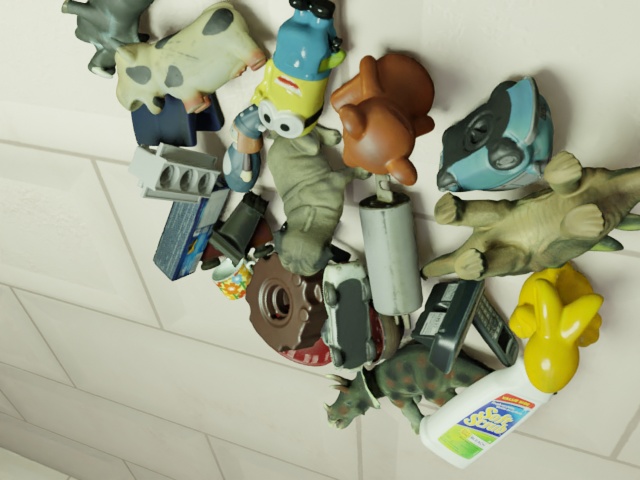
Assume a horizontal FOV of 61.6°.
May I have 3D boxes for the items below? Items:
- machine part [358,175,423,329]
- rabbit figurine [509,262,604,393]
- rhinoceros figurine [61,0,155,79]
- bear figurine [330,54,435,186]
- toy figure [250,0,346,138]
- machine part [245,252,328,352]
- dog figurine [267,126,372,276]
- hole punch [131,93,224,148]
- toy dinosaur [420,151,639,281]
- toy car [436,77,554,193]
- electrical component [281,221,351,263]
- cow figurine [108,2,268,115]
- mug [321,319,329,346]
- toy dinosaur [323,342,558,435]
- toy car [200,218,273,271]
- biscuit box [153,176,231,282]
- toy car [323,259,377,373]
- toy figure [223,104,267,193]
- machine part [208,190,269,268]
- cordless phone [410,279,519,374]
[{"bbox_3d":[0.104,0.021,0.786,0.079,0.079,0.243,-1,112,28],"label":"machine part"},{"bbox_3d":[0.326,0.121,0.727,0.122,0.173,0.162,17,140,18],"label":"rabbit figurine"},{"bbox_3d":[-0.278,-0.302,0.727,0.112,0.073,0.190,33,136,-19],"label":"rhinoceros figurine"},{"bbox_3d":[0.065,-0.127,0.614,0.120,0.196,0.132,38,137,-14],"label":"bear figurine"},{"bbox_3d":[-0.021,-0.208,0.668,0.082,0.089,0.180,45,134,30],"label":"toy figure"},{"bbox_3d":[-0.060,0.105,0.930,0.180,0.056,0.179,6,99,45],"label":"machine part"},{"bbox_3d":[-0.033,-0.061,0.731,0.172,0.190,0.121,33,137,-1],"label":"dog figurine"},{"bbox_3d":[-0.216,-0.195,0.779,0.142,0.092,0.115,7,129,27],"label":"hole punch"},{"bbox_3d":[0.241,-0.003,0.643,0.198,0.105,0.471,4,166,-32],"label":"toy dinosaur"},{"bbox_3d":[0.214,-0.102,0.631,0.103,0.109,0.161,24,149,-19],"label":"toy car"},{"bbox_3d":[-0.002,-0.003,0.853,0.119,0.075,0.047,31,138,4],"label":"electrical component"},{"bbox_3d":[-0.178,-0.228,0.685,0.195,0.085,0.127,-31,98,9],"label":"cow figurine"},{"bbox_3d":[0.022,0.122,0.938,0.081,0.110,0.107,15,137,-29],"label":"mug"},{"bbox_3d":[0.186,0.244,0.964,0.405,0.131,0.192,-28,114,35],"label":"toy dinosaur"},{"bbox_3d":[-0.159,-0.003,0.952,0.202,0.053,0.089,-15,101,35],"label":"toy car"},{"bbox_3d":[-0.222,-0.024,0.912,0.063,0.059,0.202,41,122,17],"label":"biscuit box"},{"bbox_3d":[0.048,0.127,0.865,0.073,0.056,0.201,-10,115,-10],"label":"toy car"},{"bbox_3d":[-0.109,-0.135,0.792,0.064,0.058,0.154,44,143,22],"label":"toy figure"},{"bbox_3d":[-0.131,-0.020,0.871,0.084,0.039,0.139,47,126,8],"label":"machine part"},{"bbox_3d":[0.239,0.159,0.828,0.184,0.146,0.089,48,145,-21],"label":"cordless phone"}]
